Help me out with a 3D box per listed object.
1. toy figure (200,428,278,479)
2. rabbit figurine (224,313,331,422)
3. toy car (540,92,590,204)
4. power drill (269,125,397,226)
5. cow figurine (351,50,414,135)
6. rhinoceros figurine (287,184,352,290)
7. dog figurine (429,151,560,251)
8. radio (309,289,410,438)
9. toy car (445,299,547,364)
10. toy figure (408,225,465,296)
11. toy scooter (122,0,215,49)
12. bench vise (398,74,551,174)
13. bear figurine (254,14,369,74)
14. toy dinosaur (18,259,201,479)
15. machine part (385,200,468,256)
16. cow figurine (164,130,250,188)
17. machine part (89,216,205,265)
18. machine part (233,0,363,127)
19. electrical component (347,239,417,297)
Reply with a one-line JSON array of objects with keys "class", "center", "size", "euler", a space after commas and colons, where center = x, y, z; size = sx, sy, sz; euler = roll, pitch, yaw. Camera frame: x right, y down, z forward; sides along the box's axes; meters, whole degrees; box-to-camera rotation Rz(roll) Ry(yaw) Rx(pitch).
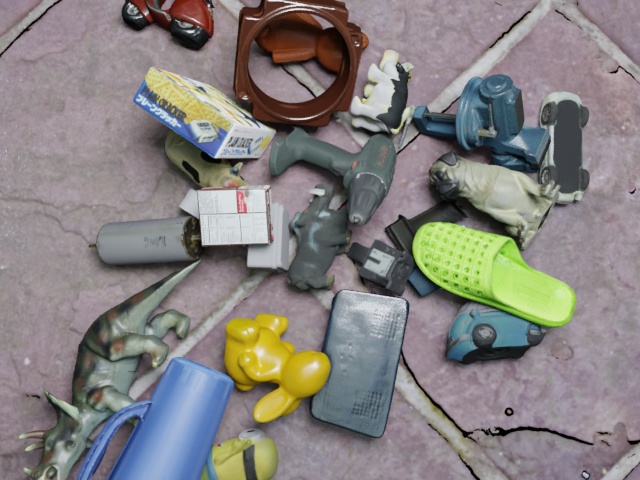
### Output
[{"class": "toy figure", "center": [-0.157, 0.374, 0.885], "size": [0.180, 0.082, 0.089], "euler": [-22, 94, -6]}, {"class": "rabbit figurine", "center": [-0.068, 0.207, 0.861], "size": [0.173, 0.121, 0.162], "euler": [9, 85, 26]}, {"class": "toy car", "center": [0.431, -0.163, 0.953], "size": [0.073, 0.056, 0.201], "euler": [3, 84, -5]}, {"class": "power drill", "center": [0.022, -0.121, 0.899], "size": [0.208, 0.085, 0.232], "euler": [14, 41, 19]}, {"class": "cow figurine", "center": [0.125, -0.264, 0.951], "size": [0.098, 0.068, 0.167], "euler": [21, 69, 13]}, {"class": "rhinoceros figurine", "center": [-0.002, -0.003, 0.935], "size": [0.112, 0.073, 0.190], "euler": [14, 81, 7]}, {"class": "dog figurine", "center": [0.292, -0.080, 0.922], "size": [0.191, 0.172, 0.121], "euler": [31, 87, 29]}, {"class": "radio", "center": [0.066, 0.200, 0.906], "size": [0.131, 0.073, 0.229], "euler": [12, 82, 4]}, {"class": "toy car", "center": [0.284, 0.142, 0.895], "size": [0.162, 0.109, 0.103], "euler": [-5, 60, -8]}, {"class": "toy figure", "center": [0.223, 0.037, 0.932], "size": [0.154, 0.064, 0.058], "euler": [-37, 38, -3]}, {"class": "toy scooter", "center": [-0.268, -0.441, 0.997], "size": [0.184, 0.075, 0.135], "euler": [21, 82, 8]}, {"class": "bench vise", "center": [0.262, -0.192, 0.920], "size": [0.241, 0.223, 0.129], "euler": [15, 76, 34]}, {"class": "bear figurine", "center": [-0.016, -0.361, 0.954], "size": [0.196, 0.132, 0.120], "euler": [21, 84, 10]}, {"class": "toy dinosaur", "center": [-0.345, 0.201, 0.898], "size": [0.192, 0.131, 0.404], "euler": [18, 77, 3]}, {"class": "machine part", "center": [0.190, -0.027, 0.950], "size": [0.139, 0.039, 0.084], "euler": [-29, 78, -1]}, {"class": "cow figurine", "center": [-0.187, -0.121, 0.926], "size": [0.195, 0.127, 0.085], "euler": [42, 89, 8]}, {"class": "machine part", "center": [-0.287, 0.002, 0.914], "size": [0.243, 0.079, 0.079], "euler": [-3, 82, 17]}, {"class": "machine part", "center": [-0.039, -0.295, 0.891], "size": [0.201, 0.087, 0.201], "euler": [4, 121, -12]}, {"class": "electrical component", "center": [0.103, 0.042, 0.928], "size": [0.119, 0.047, 0.075], "euler": [20, 83, 49]}]
